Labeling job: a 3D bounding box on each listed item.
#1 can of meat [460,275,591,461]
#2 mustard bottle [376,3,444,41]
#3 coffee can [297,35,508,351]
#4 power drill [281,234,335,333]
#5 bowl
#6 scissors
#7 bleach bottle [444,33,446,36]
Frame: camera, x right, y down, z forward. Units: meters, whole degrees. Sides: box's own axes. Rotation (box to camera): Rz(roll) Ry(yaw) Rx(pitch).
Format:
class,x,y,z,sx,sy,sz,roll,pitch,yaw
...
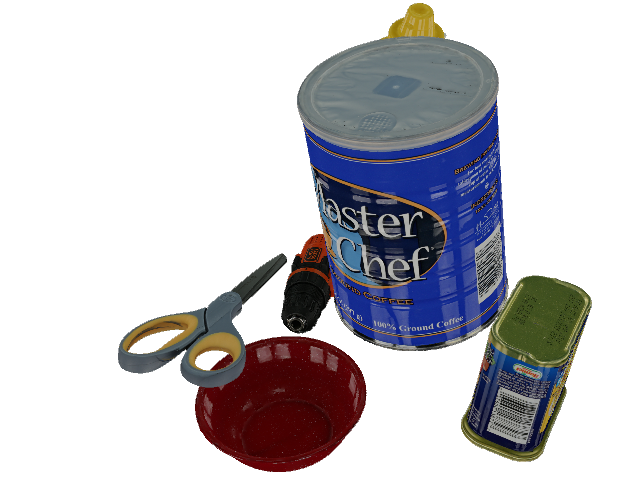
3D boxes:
class,x,y,z,sx,sy,sz,roll,pitch,yaw
can of meat,0.139,0.082,0.717,0.057,0.084,0.102,20,35,17
mustard bottle,0.064,-0.100,0.822,0.096,0.192,0.058,36,55,23
coffee can,0.048,-0.025,0.583,0.103,0.140,0.103,-7,38,5
power drill,0.055,0.047,1.208,0.188,0.057,0.184,0,29,10
bowl,-0.035,0.165,1.009,0.162,0.055,0.162,-5,38,4
scissors,-0.059,0.058,0.791,0.096,0.016,0.201,24,32,34
bleach bottle,0.092,-0.076,1.024,0.103,0.251,0.068,8,29,16
